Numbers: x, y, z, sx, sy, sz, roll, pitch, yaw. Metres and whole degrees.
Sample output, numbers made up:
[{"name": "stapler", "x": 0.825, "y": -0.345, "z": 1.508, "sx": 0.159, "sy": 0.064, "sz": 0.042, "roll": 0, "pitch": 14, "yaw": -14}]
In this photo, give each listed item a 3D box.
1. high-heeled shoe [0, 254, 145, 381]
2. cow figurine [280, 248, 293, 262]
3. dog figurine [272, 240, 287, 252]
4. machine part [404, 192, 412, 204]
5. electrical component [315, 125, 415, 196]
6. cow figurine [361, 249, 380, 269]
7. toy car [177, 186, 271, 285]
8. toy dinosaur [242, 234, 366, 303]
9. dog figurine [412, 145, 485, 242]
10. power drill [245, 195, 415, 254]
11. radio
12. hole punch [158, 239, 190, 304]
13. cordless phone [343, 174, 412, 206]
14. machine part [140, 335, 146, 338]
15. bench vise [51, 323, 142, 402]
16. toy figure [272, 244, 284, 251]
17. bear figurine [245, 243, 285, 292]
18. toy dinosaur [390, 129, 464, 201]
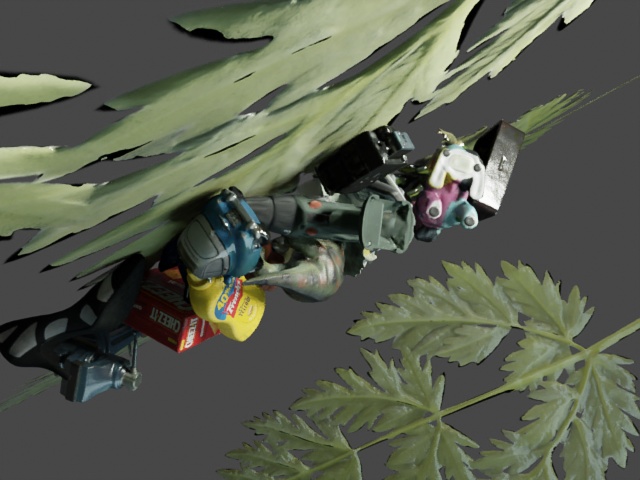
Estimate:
[{"name": "high-heeled shoe", "x": -0.377, "y": 0.094, "z": 0.810, "sx": 0.248, "sy": 0.145, "sz": 0.086, "roll": -55, "pitch": 170, "yaw": -1}, {"name": "cow figurine", "x": -0.002, "y": -0.004, "z": 1.182, "sx": 0.195, "sy": 0.127, "sz": 0.085, "roll": -31, "pitch": 170, "yaw": 13}, {"name": "dog figurine", "x": 0.001, "y": 0.031, "z": 1.330, "sx": 0.191, "sy": 0.172, "sz": 0.121, "roll": -22, "pitch": -173, "yaw": 19}, {"name": "machine part", "x": 0.131, "y": -0.076, "z": 1.160, "sx": 0.079, "sy": 0.079, "sz": 0.243, "roll": -26, "pitch": -168, "yaw": -9}, {"name": "electrical component", "x": 0.074, "y": -0.122, "z": 0.824, "sx": 0.134, "sy": 0.058, "sz": 0.115, "roll": -30, "pitch": 176, "yaw": 29}, {"name": "cow figurine", "x": 0.105, "y": 0.011, "z": 1.185, "sx": 0.098, "sy": 0.068, "sz": 0.167, "roll": -38, "pitch": -173, "yaw": 34}, {"name": "toy car", "x": -0.135, "y": 0.005, "z": 0.713, "sx": 0.103, "sy": 0.109, "sz": 0.161, "roll": -33, "pitch": 174, "yaw": -22}, {"name": "toy dinosaur", "x": -0.009, "y": 0.038, "z": 0.958, "sx": 0.131, "sy": 0.192, "sz": 0.405, "roll": -43, "pitch": -171, "yaw": 33}, {"name": "dog figurine", "x": 0.241, "y": -0.089, "z": 1.092, "sx": 0.108, "sy": 0.191, "sz": 0.219, "roll": 10, "pitch": -179, "yaw": -5}, {"name": "power drill", "x": 0.015, "y": -0.026, "z": 0.776, "sx": 0.232, "sy": 0.086, "sz": 0.207, "roll": 7, "pitch": 175, "yaw": -40}, {"name": "radio", "x": 0.402, "y": -0.159, "z": 1.294, "sx": 0.229, "sy": 0.073, "sz": 0.131, "roll": -65, "pitch": -173, "yaw": -16}, {"name": "hole punch", "x": -0.188, "y": 0.022, "z": 0.860, "sx": 0.142, "sy": 0.092, "sz": 0.115, "roll": -18, "pitch": 139, "yaw": -42}, {"name": "cordless phone", "x": 0.124, "y": -0.058, "z": 0.937, "sx": 0.089, "sy": 0.146, "sz": 0.184, "roll": -38, "pitch": -154, "yaw": -4}, {"name": "machine part", "x": -0.307, "y": 0.125, "z": 1.157, "sx": 0.201, "sy": 0.087, "sz": 0.201, "roll": -26, "pitch": 175, "yaw": -22}, {"name": "bench vise", "x": -0.383, "y": 0.186, "z": 0.943, "sx": 0.224, "sy": 0.128, "sz": 0.240, "roll": 5, "pitch": -170, "yaw": 12}, {"name": "toy figure", "x": -0.124, "y": 0.040, "z": 1.384, "sx": 0.064, "sy": 0.057, "sz": 0.154, "roll": 13, "pitch": -170, "yaw": 19}, {"name": "bear figurine", "x": -0.128, "y": 0.039, "z": 1.112, "sx": 0.196, "sy": 0.120, "sz": 0.131, "roll": -63, "pitch": 178, "yaw": -66}, {"name": "toy dinosaur", "x": 0.247, "y": -0.142, "z": 1.222, "sx": 0.199, "sy": 0.105, "sz": 0.471, "roll": -21, "pitch": 162, "yaw": -14}]
